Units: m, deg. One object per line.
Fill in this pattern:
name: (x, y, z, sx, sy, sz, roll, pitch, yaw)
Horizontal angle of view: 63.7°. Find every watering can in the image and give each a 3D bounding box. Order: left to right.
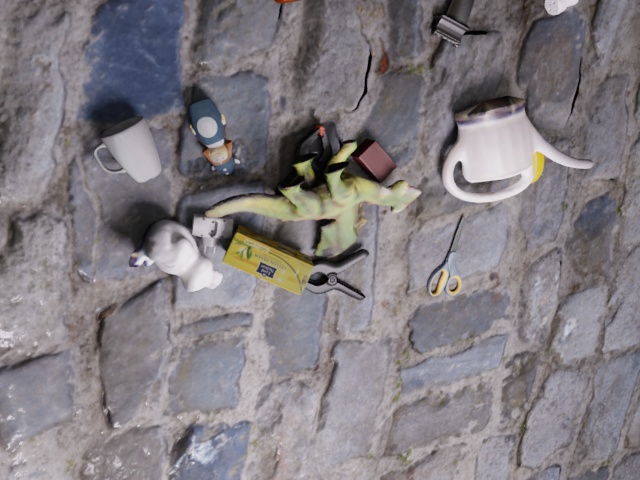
watering can: (0.429, -0.209, 1.138, 0.348, 0.221, 0.105, -15, 17, -4)

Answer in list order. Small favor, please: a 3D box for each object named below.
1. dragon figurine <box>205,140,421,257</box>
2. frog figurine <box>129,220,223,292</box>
dragon figurine: (0.003, -0.052, 1.038, 0.410, 0.237, 0.125, -21, 36, 0)
frog figurine: (-0.257, 0.030, 0.976, 0.159, 0.135, 0.125, 16, 71, -1)
